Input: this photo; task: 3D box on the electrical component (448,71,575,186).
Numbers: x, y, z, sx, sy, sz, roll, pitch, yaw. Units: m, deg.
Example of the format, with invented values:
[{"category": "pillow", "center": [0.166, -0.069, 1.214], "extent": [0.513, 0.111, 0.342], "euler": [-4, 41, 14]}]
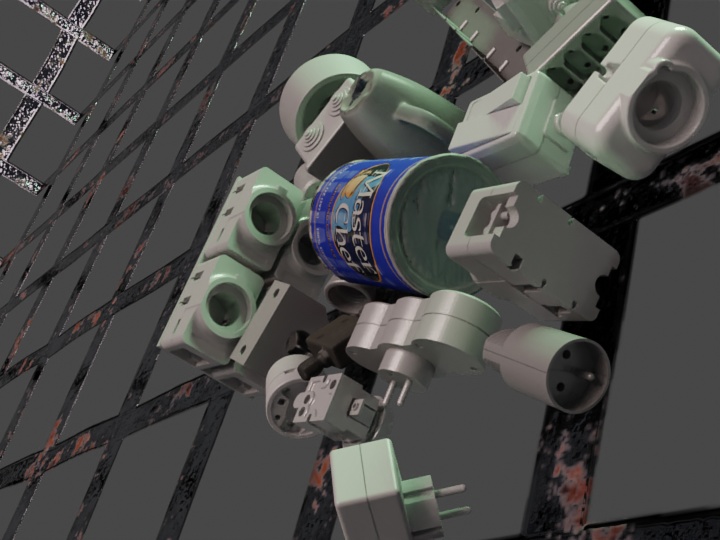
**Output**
[{"category": "electrical component", "center": [0.117, -0.101, 0.790], "extent": [0.096, 0.061, 0.061], "euler": [-18, 45, 55]}]

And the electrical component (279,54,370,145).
[{"category": "electrical component", "center": [-0.021, -0.153, 1.065], "extent": [0.108, 0.108, 0.060], "euler": [-51, 30, 12]}]

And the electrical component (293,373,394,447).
[{"category": "electrical component", "center": [-0.009, 0.105, 0.778], "extent": [0.066, 0.055, 0.048], "euler": [-16, 46, 56]}]

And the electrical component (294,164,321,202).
[{"category": "electrical component", "center": [-0.041, -0.081, 1.085], "extent": [0.045, 0.045, 0.055], "euler": [-51, 25, 13]}]

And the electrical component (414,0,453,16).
[{"category": "electrical component", "center": [0.092, -0.328, 1.136], "extent": [0.100, 0.048, 0.099], "euler": [-36, 31, 38]}]

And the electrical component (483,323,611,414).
[{"category": "electrical component", "center": [0.106, 0.054, 0.637], "extent": [0.043, 0.043, 0.081], "euler": [-59, 24, -6]}]

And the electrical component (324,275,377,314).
[{"category": "electrical component", "center": [0.000, 0.000, 0.912], "extent": [0.044, 0.044, 0.065], "euler": [-29, 31, 46]}]

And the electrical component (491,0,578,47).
[{"category": "electrical component", "center": [0.142, -0.218, 0.875], "extent": [0.061, 0.061, 0.096], "euler": [-38, 27, 10]}]

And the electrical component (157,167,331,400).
[{"category": "electrical component", "center": [-0.093, 0.011, 0.994], "extent": [0.060, 0.105, 0.186], "euler": [-17, 45, 55]}]

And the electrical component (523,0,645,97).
[{"category": "electrical component", "center": [0.167, -0.176, 0.805], "extent": [0.083, 0.047, 0.075], "euler": [-43, 27, 28]}]

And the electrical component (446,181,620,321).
[{"category": "electrical component", "center": [0.104, -0.009, 0.664], "extent": [0.056, 0.089, 0.050], "euler": [-5, 55, 61]}]

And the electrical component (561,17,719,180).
[{"category": "electrical component", "center": [0.182, -0.108, 0.685], "extent": [0.095, 0.054, 0.059], "euler": [-53, 24, 8]}]

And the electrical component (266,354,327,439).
[{"category": "electrical component", "center": [-0.049, 0.100, 0.864], "extent": [0.055, 0.055, 0.047], "euler": [-51, 21, 13]}]

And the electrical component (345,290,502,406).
[{"category": "electrical component", "center": [0.036, 0.062, 0.750], "extent": [0.138, 0.052, 0.073], "euler": [-13, 48, 58]}]

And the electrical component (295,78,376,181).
[{"category": "electrical component", "center": [0.001, -0.115, 0.984], "extent": [0.099, 0.100, 0.048], "euler": [-51, 37, 14]}]

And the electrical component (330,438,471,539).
[{"category": "electrical component", "center": [0.029, 0.145, 0.646], "extent": [0.076, 0.083, 0.047], "euler": [-13, 33, 2]}]
